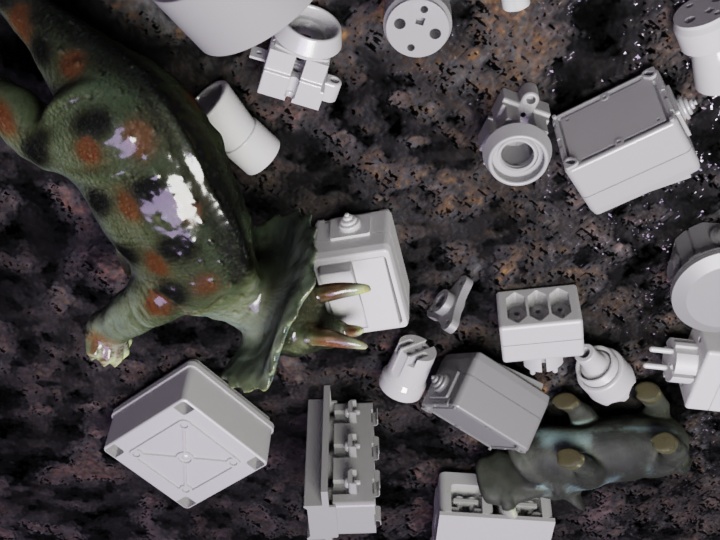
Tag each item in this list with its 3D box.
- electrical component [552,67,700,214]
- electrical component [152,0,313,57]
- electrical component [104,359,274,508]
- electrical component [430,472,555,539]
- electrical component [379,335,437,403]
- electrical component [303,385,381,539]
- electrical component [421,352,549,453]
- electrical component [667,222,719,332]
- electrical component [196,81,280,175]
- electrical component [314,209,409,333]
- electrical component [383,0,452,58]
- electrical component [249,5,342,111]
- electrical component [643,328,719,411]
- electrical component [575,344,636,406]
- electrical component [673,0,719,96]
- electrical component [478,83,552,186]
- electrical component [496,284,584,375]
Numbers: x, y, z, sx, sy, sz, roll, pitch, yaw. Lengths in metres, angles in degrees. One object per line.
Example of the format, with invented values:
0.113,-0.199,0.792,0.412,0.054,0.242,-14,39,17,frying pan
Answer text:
0.193,-0.090,0.754,0.096,0.061,0.061,-25,132,21,electrical component
-0.071,-0.180,0.673,0.108,0.108,0.060,-23,130,20,electrical component
-0.153,0.149,0.970,0.109,0.056,0.109,-32,120,25,electrical component
0.122,0.279,1.057,0.105,0.060,0.186,4,129,0,electrical component
0.042,0.084,0.919,0.040,0.040,0.046,15,123,-9,electrical component
-0.014,0.171,0.939,0.063,0.121,0.078,-2,129,1,electrical component
0.102,0.105,0.910,0.096,0.061,0.062,33,162,-17,electrical component
0.279,0.005,0.835,0.080,0.051,0.080,1,129,2,electrical component
-0.090,-0.100,0.778,0.044,0.044,0.065,-32,125,25,electrical component
0.000,0.000,0.839,0.062,0.061,0.096,-9,128,10,electrical component
0.038,-0.170,0.705,0.045,0.055,0.045,1,129,2,electrical component
-0.040,-0.147,0.735,0.066,0.048,0.055,15,135,-9,electrical component
0.276,0.076,0.895,0.077,0.047,0.065,6,129,-2,electrical component
0.201,0.084,0.902,0.043,0.043,0.062,-27,134,22,electrical component
0.237,-0.151,0.717,0.045,0.045,0.055,-21,124,19,electrical component
0.110,-0.092,0.764,0.048,0.055,0.066,17,127,-11,electrical component
0.149,0.058,0.887,0.066,0.047,0.076,-6,128,8,electrical component
